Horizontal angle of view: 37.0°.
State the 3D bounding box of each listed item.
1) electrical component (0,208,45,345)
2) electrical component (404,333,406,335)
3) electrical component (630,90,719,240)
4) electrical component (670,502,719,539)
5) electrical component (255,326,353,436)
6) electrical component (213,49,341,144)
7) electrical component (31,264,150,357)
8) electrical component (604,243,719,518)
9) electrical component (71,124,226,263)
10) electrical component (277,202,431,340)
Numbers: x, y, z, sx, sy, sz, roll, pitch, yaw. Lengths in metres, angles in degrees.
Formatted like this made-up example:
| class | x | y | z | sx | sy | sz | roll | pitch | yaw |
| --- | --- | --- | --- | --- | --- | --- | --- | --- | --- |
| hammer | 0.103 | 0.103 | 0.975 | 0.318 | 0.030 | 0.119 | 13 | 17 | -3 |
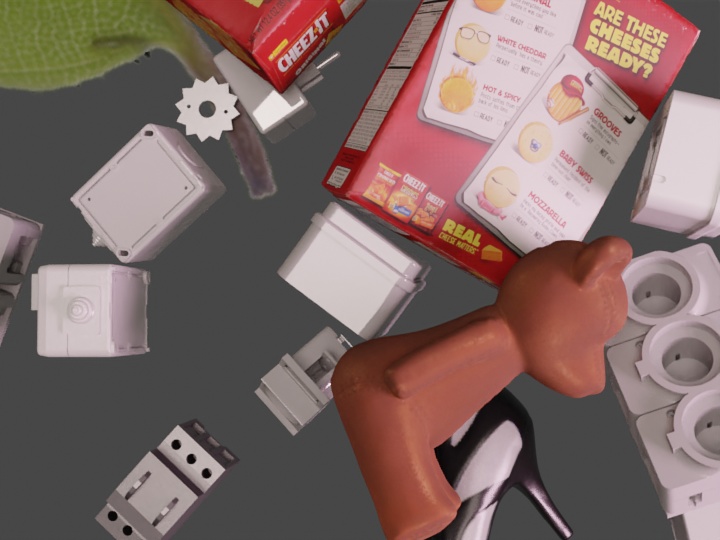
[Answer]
| class | x | y | z | sx | sy | sz | roll | pitch | yaw |
| --- | --- | --- | --- | --- | --- | --- | --- | --- | --- |
| electrical component | -0.342 | -0.018 | 0.780 | 0.186 | 0.060 | 0.105 | 20 | 90 | 6 |
| electrical component | 0.027 | 0.083 | 0.747 | 0.040 | 0.040 | 0.078 | 15 | 89 | 6 |
| electrical component | 0.217 | -0.065 | 0.697 | 0.057 | 0.113 | 0.078 | 14 | 89 | 9 |
| electrical component | 0.237 | 0.159 | 0.711 | 0.061 | 0.062 | 0.096 | -13 | 86 | 5 |
| electrical component | -0.033 | 0.075 | 0.740 | 0.064 | 0.081 | 0.042 | -39 | 84 | -20 |
| electrical component | -0.051 | -0.140 | 0.761 | 0.077 | 0.047 | 0.065 | -34 | 85 | 4 |
| electrical component | -0.189 | 0.028 | 0.744 | 0.061 | 0.096 | 0.061 | 0 | 87 | 6 |
| electrical component | 0.209 | 0.066 | 0.685 | 0.089 | 0.061 | 0.150 | -19 | 56 | 5 |
| electrical component | -0.152 | -0.049 | 0.765 | 0.096 | 0.061 | 0.061 | -41 | 85 | 11 |
| electrical component | 0.000 | 0.000 | 0.717 | 0.078 | 0.113 | 0.057 | 36 | 95 | 6 |
